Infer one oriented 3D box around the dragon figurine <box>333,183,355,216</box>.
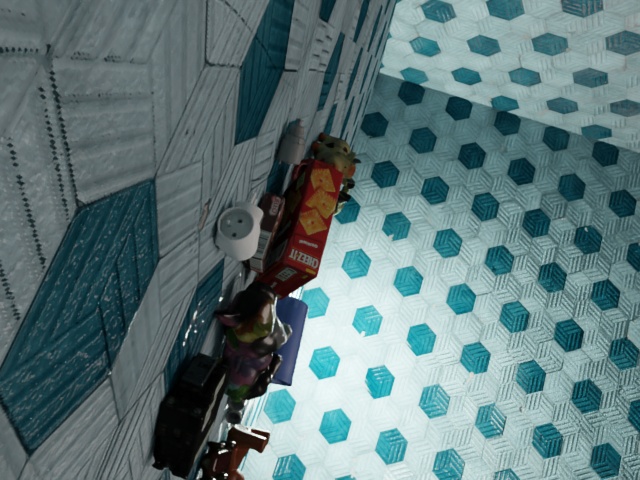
[{"bbox_3d":[0.005,-0.085,1.691,0.122,0.237,0.420,25,37,-1],"label":"dragon figurine"}]
